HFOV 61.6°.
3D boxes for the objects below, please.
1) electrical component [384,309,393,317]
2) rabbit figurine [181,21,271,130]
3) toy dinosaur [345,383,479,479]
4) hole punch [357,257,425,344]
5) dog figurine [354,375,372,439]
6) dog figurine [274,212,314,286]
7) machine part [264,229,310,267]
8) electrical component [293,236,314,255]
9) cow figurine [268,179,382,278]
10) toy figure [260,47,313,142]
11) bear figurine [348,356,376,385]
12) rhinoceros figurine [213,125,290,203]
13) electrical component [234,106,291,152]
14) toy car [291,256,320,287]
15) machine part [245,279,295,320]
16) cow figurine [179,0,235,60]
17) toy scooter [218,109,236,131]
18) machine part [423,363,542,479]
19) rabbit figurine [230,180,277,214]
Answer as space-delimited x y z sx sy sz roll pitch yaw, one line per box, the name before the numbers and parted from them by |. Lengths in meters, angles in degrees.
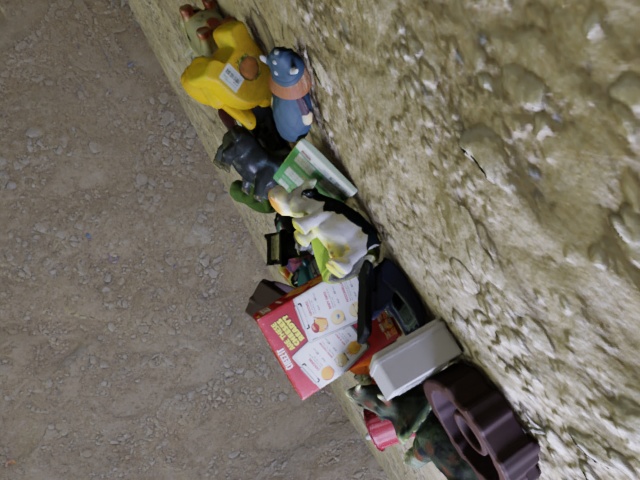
electrical component | 0.098 0.092 0.908 0.094 0.021 0.063 50 171 2
rabbit figurine | -0.154 -0.262 0.881 0.173 0.122 0.162 5 162 45
toy dinosaur | 0.218 0.350 0.827 0.405 0.131 0.192 45 161 28
hole punch | 0.100 0.090 0.795 0.142 0.092 0.116 84 -176 -72
dog figurine | 0.139 0.327 1.214 0.191 0.121 0.172 -106 33 -41
dog figurine | -0.042 0.024 1.200 0.191 0.108 0.219 61 167 2
machine part | -0.044 0.010 1.060 0.039 0.139 0.084 44 -141 -62
electrical component | -0.001 -0.004 0.961 0.045 0.102 0.078 -139 48 -56
cow figurine | 0.006 -0.033 0.771 0.167 0.098 0.068 45 166 9
toy figure | -0.041 -0.197 0.714 0.154 0.064 0.058 87 -170 -58
bear figurine | 0.097 0.254 1.101 0.120 0.132 0.196 65 164 0
rhinoceros figurine | -0.099 -0.127 0.964 0.190 0.112 0.073 35 175 -27
electrical component | -0.117 -0.214 1.036 0.134 0.058 0.115 64 167 -15
toy car | 0.014 0.081 1.060 0.109 0.102 0.162 17 -158 -21
machine part | -0.040 0.163 1.148 0.201 0.087 0.202 26 -178 -45
cow figurine | -0.202 -0.365 0.976 0.195 0.085 0.127 51 160 39
toy scooter | -0.187 -0.253 1.220 0.135 0.075 0.184 59 167 4
machine part | 0.208 0.242 0.702 0.179 0.056 0.179 56 167 19
rabbit figurine | -0.133 -0.127 1.168 0.159 0.121 0.170 47 168 27
